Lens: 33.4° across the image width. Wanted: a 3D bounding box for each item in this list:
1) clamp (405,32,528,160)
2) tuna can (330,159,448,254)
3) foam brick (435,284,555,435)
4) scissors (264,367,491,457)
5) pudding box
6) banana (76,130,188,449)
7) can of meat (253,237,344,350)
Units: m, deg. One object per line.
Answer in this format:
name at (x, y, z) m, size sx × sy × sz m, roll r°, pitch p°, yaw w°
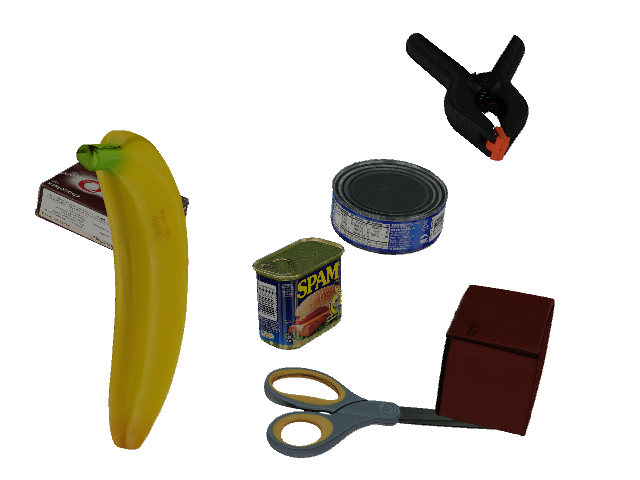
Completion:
clamp at (0.142, -0.146, 1.019) m, size 0.120 × 0.039 × 0.171 m, roll 2°, pitch 44°, yaw 1°
tuna can at (0.050, -0.025, 0.795) m, size 0.086 × 0.034 × 0.086 m, roll 3°, pitch 33°, yaw -2°
foam brick at (0.100, 0.066, 0.610) m, size 0.053 × 0.051 × 0.078 m, roll 11°, pitch 22°, yaw 16°
scissors at (0.043, 0.156, 0.885) m, size 0.202 × 0.016 × 0.096 m, roll 16°, pitch 45°, yaw 11°
pudding box at (-0.192, -0.031, 0.988) m, size 0.113 × 0.039 × 0.090 m, roll 22°, pitch 25°, yaw 9°
banana at (-0.094, 0.018, 0.536) m, size 0.037 × 0.198 × 0.069 m, roll 20°, pitch 43°, yaw 23°
can of meat at (-0.021, 0.054, 1.097) m, size 0.058 × 0.084 × 0.101 m, roll 16°, pitch 28°, yaw 35°
